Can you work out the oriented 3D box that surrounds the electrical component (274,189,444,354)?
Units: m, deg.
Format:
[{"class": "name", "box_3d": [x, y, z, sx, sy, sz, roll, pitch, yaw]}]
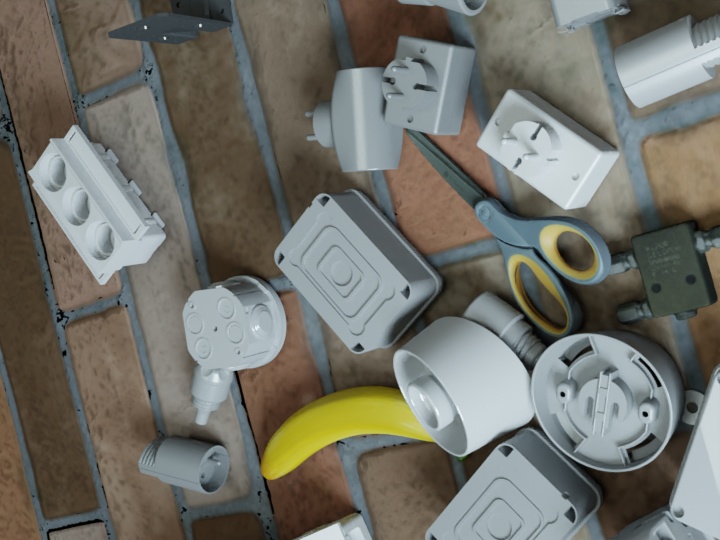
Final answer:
[{"class": "electrical component", "box_3d": [0.000, 0.000, 0.835, 0.113, 0.057, 0.078, 48, 117, 18]}]

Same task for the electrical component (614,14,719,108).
[{"class": "electrical component", "box_3d": [0.211, -0.140, 0.692, 0.081, 0.043, 0.043, -21, 85, 32]}]

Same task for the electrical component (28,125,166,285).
[{"class": "electrical component", "box_3d": [-0.236, -0.060, 0.974, 0.078, 0.063, 0.121, -47, 71, 28]}]

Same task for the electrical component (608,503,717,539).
[{"class": "electrical component", "box_3d": [0.194, 0.196, 0.713, 0.059, 0.095, 0.053, -38, 75, 30]}]

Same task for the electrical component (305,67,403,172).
[{"class": "electrical component", "box_3d": [-0.010, -0.115, 0.835, 0.079, 0.043, 0.077, 0, 96, 33]}]

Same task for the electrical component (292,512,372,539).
[{"class": "electrical component", "box_3d": [-0.066, 0.286, 0.888, 0.186, 0.060, 0.105, -27, 81, 17]}]

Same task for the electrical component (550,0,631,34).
[{"class": "electrical component", "box_3d": [0.150, -0.197, 0.725, 0.081, 0.042, 0.063, -14, 90, 34]}]

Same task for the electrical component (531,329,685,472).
[{"class": "electrical component", "box_3d": [0.170, 0.087, 0.733, 0.099, 0.064, 0.099, 4, 98, 32]}]

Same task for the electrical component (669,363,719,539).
[{"class": "electrical component", "box_3d": [0.254, 0.118, 0.688, 0.078, 0.057, 0.113, 22, 107, 29]}]

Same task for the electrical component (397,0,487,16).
[{"class": "electrical component", "box_3d": [0.057, -0.210, 0.784, 0.065, 0.044, 0.044, 14, 104, 35]}]

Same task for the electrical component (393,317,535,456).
[{"class": "electrical component", "box_3d": [0.072, 0.085, 0.785, 0.099, 0.064, 0.099, 49, 157, 29]}]

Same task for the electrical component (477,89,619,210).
[{"class": "electrical component", "box_3d": [0.121, -0.083, 0.737, 0.083, 0.076, 0.047, 40, 115, 22]}]

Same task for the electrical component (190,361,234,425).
[{"class": "electrical component", "box_3d": [-0.133, 0.107, 0.947, 0.035, 0.035, 0.061, 28, 112, 27]}]

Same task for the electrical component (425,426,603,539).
[{"class": "electrical component", "box_3d": [0.113, 0.179, 0.785, 0.078, 0.057, 0.113, 44, 116, 20]}]

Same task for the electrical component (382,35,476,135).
[{"class": "electrical component", "box_3d": [0.041, -0.134, 0.780, 0.047, 0.077, 0.065, 18, 105, 30]}]

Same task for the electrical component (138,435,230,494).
[{"class": "electrical component", "box_3d": [-0.162, 0.172, 0.967, 0.081, 0.043, 0.043, 7, 100, 32]}]

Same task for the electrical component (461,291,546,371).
[{"class": "electrical component", "box_3d": [0.107, 0.049, 0.783, 0.078, 0.040, 0.040, 37, 114, 23]}]

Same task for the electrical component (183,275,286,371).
[{"class": "electrical component", "box_3d": [-0.107, 0.046, 0.912, 0.080, 0.051, 0.080, 4, 98, 32]}]
